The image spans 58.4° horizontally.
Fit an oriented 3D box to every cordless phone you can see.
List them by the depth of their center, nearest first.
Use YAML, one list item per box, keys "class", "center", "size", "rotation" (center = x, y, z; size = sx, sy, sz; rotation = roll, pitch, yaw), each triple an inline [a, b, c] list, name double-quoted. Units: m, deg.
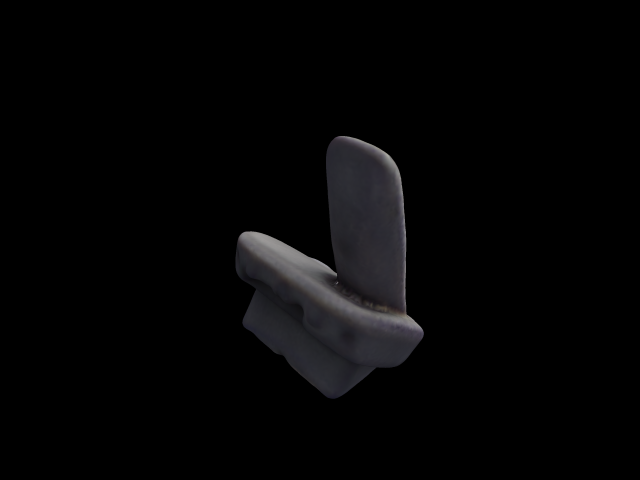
- class: "cordless phone"
  center: [0.004, 0.001, 0.400]
  size: [0.147, 0.185, 0.094]
  rotation: [27, 44, 33]
